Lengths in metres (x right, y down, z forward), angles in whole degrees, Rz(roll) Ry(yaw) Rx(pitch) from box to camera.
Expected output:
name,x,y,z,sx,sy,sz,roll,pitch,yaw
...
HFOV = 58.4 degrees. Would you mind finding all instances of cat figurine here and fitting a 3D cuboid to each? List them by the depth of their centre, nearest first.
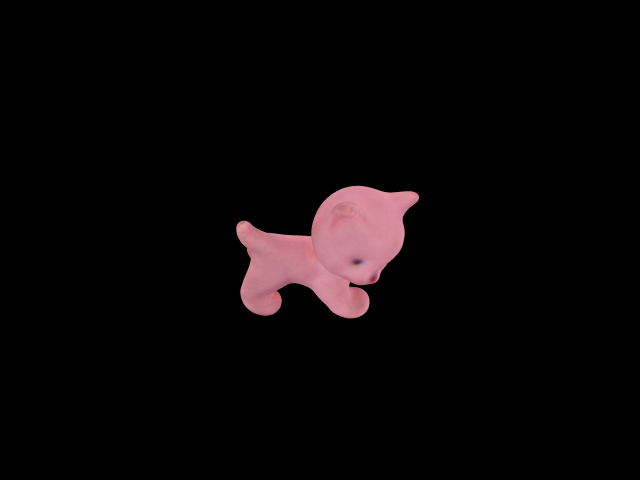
name,x,y,z,sx,sy,sz,roll,pitch,yaw
cat figurine,0.004,0.001,0.400,0.128,0.118,0.067,0,58,0
